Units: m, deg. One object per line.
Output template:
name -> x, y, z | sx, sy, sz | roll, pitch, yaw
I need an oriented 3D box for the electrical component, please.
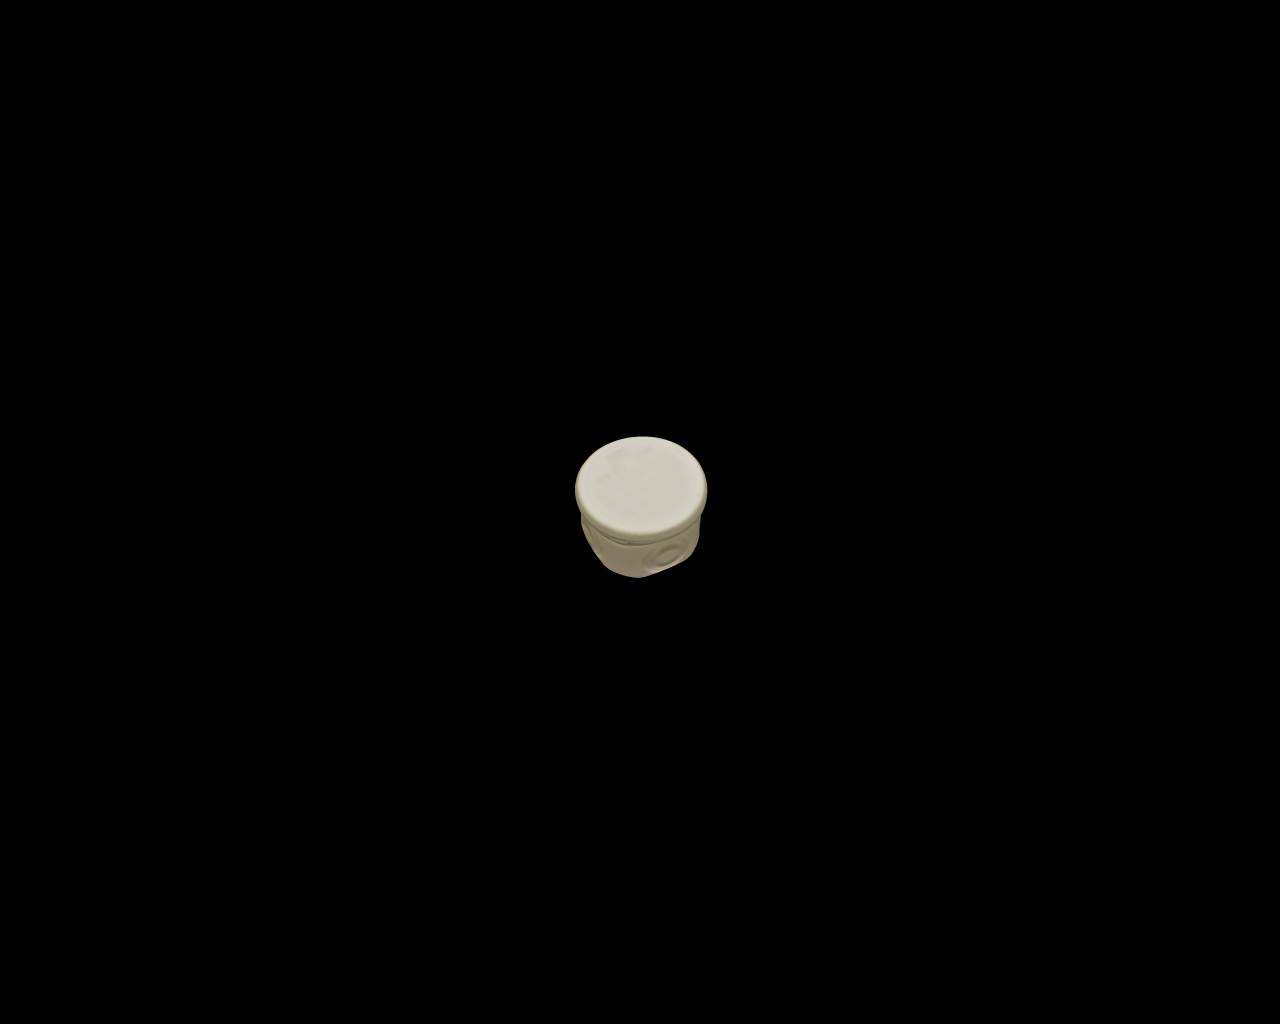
electrical component -> 0.001, -0.003, 0.650 | 0.080, 0.080, 0.050 | 0, -38, 0
